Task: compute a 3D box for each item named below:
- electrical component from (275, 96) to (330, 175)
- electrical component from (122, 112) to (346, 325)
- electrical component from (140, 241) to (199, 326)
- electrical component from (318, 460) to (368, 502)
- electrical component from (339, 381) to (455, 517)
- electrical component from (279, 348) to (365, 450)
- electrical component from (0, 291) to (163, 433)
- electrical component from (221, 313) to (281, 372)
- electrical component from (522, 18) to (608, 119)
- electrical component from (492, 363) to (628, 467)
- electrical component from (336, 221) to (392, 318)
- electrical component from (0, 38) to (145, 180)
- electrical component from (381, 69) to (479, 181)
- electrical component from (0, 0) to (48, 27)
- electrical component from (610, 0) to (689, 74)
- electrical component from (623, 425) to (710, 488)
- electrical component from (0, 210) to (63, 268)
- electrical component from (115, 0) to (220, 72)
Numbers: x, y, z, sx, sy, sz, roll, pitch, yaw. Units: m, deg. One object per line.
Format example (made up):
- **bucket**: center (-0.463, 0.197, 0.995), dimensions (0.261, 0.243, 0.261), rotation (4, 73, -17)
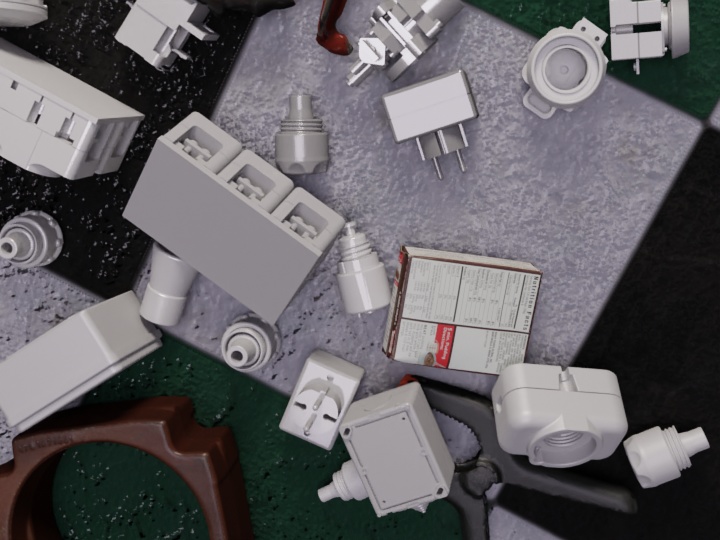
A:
- **electrical component**: center (-0.046, -0.107, 0.852), dimensions (0.043, 0.043, 0.062), rotation (0, 98, 8)
- **electrical component**: center (-0.098, -0.042, 0.849), dimensions (0.150, 0.061, 0.089), rotation (36, 130, 1)
- **electrical component**: center (-0.158, 0.013, 0.889), dimensions (0.044, 0.044, 0.065), rotation (21, 106, 4)
- **electrical component**: center (-0.006, 0.177, 0.899), dimensions (0.061, 0.035, 0.035), rotation (-27, 95, 14)
- **electrical component**: center (0.033, 0.144, 0.845), dimensions (0.062, 0.061, 0.096), rotation (-21, 100, 15)
- **electrical component**: center (-0.033, 0.109, 0.869), dimensions (0.047, 0.076, 0.065), rotation (23, 102, 3)
- **electrical component**: center (-0.231, 0.072, 0.874), dimensions (0.109, 0.109, 0.056), rotation (-32, 92, 12)
- **electrical component**: center (-0.093, 0.063, 0.877), dimensions (0.048, 0.062, 0.048), rotation (1, 100, 8)
- **electrical component**: center (0.155, -0.151, 0.810), dimensions (0.058, 0.057, 0.078), rotation (36, 102, 1)
- **electrical component**: center (0.155, 0.114, 0.836), dimensions (0.095, 0.059, 0.053), rotation (5, 139, -9)
- **electrical component**: center (0.000, 0.000, 0.865), dimensions (0.040, 0.040, 0.078), rotation (-13, 98, 10)
- **electrical component**: center (-0.280, -0.137, 0.847), dimensions (0.186, 0.105, 0.060), rotation (28, 102, 2)
- **electrical component**: center (0.061, -0.109, 0.835), dimensions (0.066, 0.047, 0.076), rotation (-17, 96, 11)
- **electrical component**: center (-0.288, -0.222, 0.848), dimensions (0.080, 0.080, 0.051), rotation (2, 95, 7)
- **electrical component**: center (0.217, -0.181, 0.803), dimensions (0.055, 0.048, 0.066), rotation (-2, 100, 16)
- **electrical component**: center (0.245, 0.144, 0.855), dimensions (0.062, 0.043, 0.043), rotation (-24, 95, 10)
- **electrical component**: center (-0.278, -0.023, 0.888), dimensions (0.048, 0.062, 0.048), rotation (1, 100, 7)
- **electrical component**: center (-0.158, -0.197, 0.853), dimensions (0.081, 0.042, 0.063), rotation (36, 104, 1)
